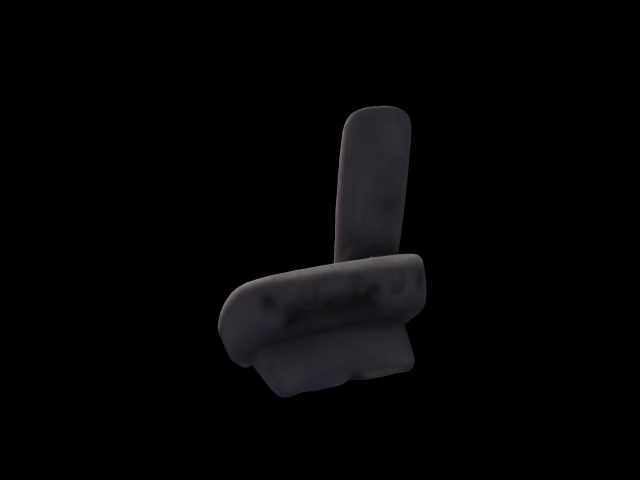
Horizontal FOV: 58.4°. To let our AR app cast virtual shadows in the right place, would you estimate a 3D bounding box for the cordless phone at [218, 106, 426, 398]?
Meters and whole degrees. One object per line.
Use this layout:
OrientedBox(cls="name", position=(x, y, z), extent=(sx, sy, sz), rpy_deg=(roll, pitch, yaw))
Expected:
OrientedBox(cls="cordless phone", position=(0.004, 0.001, 0.400), extent=(0.148, 0.185, 0.093), rpy_deg=(-8, 16, -31))
